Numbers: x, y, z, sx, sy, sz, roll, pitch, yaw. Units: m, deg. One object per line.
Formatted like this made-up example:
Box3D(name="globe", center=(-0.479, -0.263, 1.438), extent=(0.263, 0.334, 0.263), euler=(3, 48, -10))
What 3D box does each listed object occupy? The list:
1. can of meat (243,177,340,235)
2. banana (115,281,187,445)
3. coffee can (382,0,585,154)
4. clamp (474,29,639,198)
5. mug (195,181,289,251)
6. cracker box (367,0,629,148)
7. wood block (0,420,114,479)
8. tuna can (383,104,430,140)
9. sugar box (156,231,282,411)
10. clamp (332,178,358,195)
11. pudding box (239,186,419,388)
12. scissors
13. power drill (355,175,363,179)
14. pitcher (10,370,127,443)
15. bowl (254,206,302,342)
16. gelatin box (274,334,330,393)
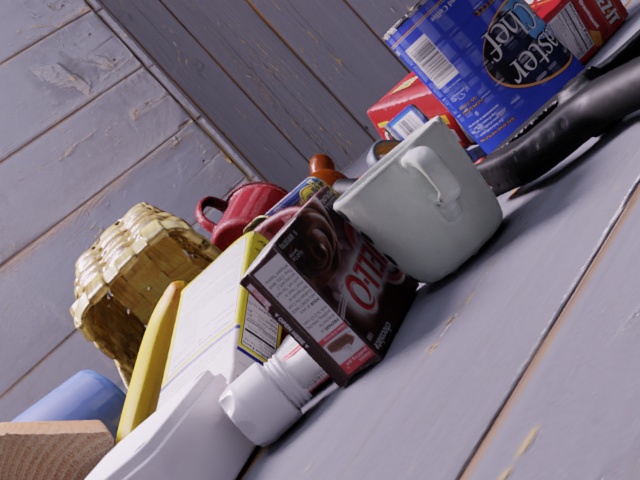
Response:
Box3D(name="can of meat", center=(-0.006, 0.001, 0.991), extent=(0.083, 0.102, 0.058), euler=(-43, 2, -40))
Box3D(name="banana", center=(-0.142, 0.134, 0.900), extent=(0.070, 0.037, 0.198), euler=(154, 130, -66))
Box3D(name="coffee can", center=(0.133, -0.141, 0.835), extent=(0.103, 0.140, 0.103), euler=(-43, 4, 3))
Box3D(name="clamp", center=(0.174, -0.092, 0.653), extent=(0.164, 0.036, 0.210), euler=(-45, 4, -40))
Box3D(name="mug", center=(-0.081, -0.011, 1.152), extent=(0.093, 0.117, 0.081), euler=(-58, 5, 30))
Box3D(name="cracker box", center=(0.171, -0.172, 1.037), extent=(0.213, 0.072, 0.164), euler=(-45, 20, -29))
Box3D(name="wood block", center=(-0.205, 0.185, 0.804), extent=(0.090, 0.090, 0.206), euler=(1, -7, -13))
Box3D(name="tuna can", center=(0.096, -0.079, 0.944), extent=(0.034, 0.086, 0.086), euler=(-41, 4, 5))
Box3D(name="sugar box", center=(-0.070, 0.080, 0.775), extent=(0.093, 0.048, 0.176), euler=(-41, 28, 29))
Box3D(name="clamp", center=(0.084, -0.056, 1.049), extent=(0.120, 0.039, 0.171), euler=(-29, 18, -6))
Box3D(name="pudding box", center=(0.009, 0.025, 0.648), extent=(0.039, 0.090, 0.113), euler=(-43, 4, 29))
Box3D(name="scissors", center=(0.097, -0.069, 0.848), extent=(0.016, 0.096, 0.201), euler=(-63, -4, 30))
Box3D(name="power drill", center=(0.118, -0.105, 1.217), extent=(0.187, 0.057, 0.184), euler=(-43, 4, 0))
Box3D(name="pitcher", center=(-0.277, 0.229, 0.972), extent=(0.242, 0.149, 0.145), euler=(-41, -11, -27))
Box3D(name="bowl", center=(-0.040, 0.052, 0.886), extent=(0.162, 0.055, 0.162), euler=(-42, 25, 25))
Box3D(name="gelatin box", center=(-0.003, 0.072, 0.697), extent=(0.073, 0.030, 0.089), euler=(-42, 3, 28))
